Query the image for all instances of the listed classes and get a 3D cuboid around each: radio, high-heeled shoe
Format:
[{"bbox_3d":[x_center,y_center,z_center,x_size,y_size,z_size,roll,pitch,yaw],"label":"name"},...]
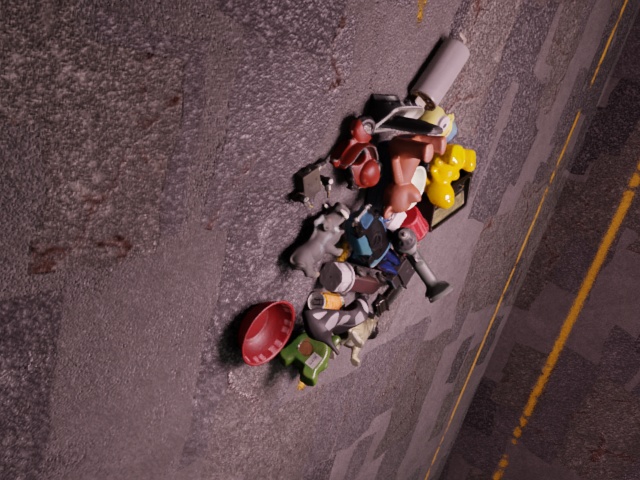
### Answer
[{"bbox_3d":[0.376,-0.130,1.642,0.229,0.073,0.131,-33,137,-39],"label":"radio"},{"bbox_3d":[0.037,0.171,1.322,0.145,0.086,0.249,55,34,-14],"label":"high-heeled shoe"}]

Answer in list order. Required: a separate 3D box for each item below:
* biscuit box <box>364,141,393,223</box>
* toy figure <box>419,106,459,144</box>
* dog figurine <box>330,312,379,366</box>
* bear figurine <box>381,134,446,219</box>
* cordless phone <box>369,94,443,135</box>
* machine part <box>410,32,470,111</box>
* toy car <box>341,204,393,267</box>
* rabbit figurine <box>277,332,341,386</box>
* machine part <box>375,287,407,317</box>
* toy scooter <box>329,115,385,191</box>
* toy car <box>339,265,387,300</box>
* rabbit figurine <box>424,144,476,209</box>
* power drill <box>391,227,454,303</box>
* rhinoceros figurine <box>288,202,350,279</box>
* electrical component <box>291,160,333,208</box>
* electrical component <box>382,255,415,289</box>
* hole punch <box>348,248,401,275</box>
[{"bbox_3d":[0.166,-0.144,1.349,0.059,0.063,0.202,-18,127,-50],"label":"biscuit box"},{"bbox_3d":[0.310,-0.302,1.421,0.180,0.089,0.082,1,117,-63],"label":"toy figure"},{"bbox_3d":[0.101,0.236,1.526,0.190,0.121,0.172,-47,150,-48],"label":"dog figurine"},{"bbox_3d":[0.209,-0.143,1.246,0.120,0.132,0.195,-26,123,-50],"label":"bear figurine"},{"bbox_3d":[0.208,-0.268,1.206,0.146,0.184,0.088,-15,120,-49],"label":"cordless phone"},{"bbox_3d":[0.296,-0.407,1.325,0.243,0.079,0.079,-57,147,-10],"label":"machine part"},{"bbox_3d":[0.102,-0.016,1.316,0.109,0.103,0.161,-51,133,-22],"label":"toy car"},{"bbox_3d":[-0.027,0.294,1.384,0.159,0.121,0.170,-56,164,-25],"label":"rabbit figurine"},{"bbox_3d":[0.219,0.174,1.682,0.139,0.039,0.084,-44,138,-24],"label":"machine part"},{"bbox_3d":[0.077,-0.174,1.194,0.135,0.075,0.183,-44,140,-27],"label":"toy scooter"},{"bbox_3d":[0.113,0.116,1.473,0.089,0.053,0.202,-50,151,15],"label":"toy car"},{"bbox_3d":[0.327,-0.172,1.464,0.122,0.163,0.173,-5,100,-55],"label":"rabbit figurine"},{"bbox_3d":[0.253,0.059,1.384,0.086,0.207,0.232,-40,178,2],"label":"power drill"},{"bbox_3d":[-0.003,-0.004,1.218,0.190,0.073,0.112,-49,135,-17],"label":"rhinoceros figurine"},{"bbox_3d":[-0.015,-0.115,1.135,0.102,0.045,0.078,-34,139,-37],"label":"electrical component"},{"bbox_3d":[0.246,0.080,1.631,0.134,0.058,0.114,-55,145,-13],"label":"electrical component"},{"bbox_3d":[0.153,0.038,1.425,0.142,0.116,0.092,25,84,-58],"label":"hole punch"}]
